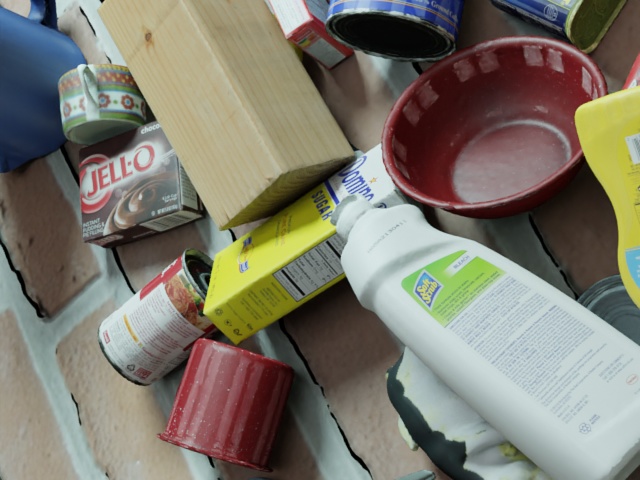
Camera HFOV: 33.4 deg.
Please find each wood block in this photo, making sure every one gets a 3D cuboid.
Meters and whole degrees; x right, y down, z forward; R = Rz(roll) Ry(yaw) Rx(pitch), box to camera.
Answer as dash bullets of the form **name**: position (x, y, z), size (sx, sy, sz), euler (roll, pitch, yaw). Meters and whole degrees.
- **wood block**: position (-0.075, -0.123, 0.835), size (0.091, 0.090, 0.206), euler (-38, 77, 40)

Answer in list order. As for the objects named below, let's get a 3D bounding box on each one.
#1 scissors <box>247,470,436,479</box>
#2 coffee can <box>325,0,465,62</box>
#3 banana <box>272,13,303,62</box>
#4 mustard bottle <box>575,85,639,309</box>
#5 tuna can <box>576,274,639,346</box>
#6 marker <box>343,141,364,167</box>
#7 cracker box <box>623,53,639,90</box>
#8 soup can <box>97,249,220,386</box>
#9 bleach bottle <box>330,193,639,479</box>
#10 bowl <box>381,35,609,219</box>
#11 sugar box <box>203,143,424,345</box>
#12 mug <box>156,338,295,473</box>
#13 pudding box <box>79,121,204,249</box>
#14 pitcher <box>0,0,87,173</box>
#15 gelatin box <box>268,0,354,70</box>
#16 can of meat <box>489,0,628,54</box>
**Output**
- **scissors**: position (-0.004, 0.189, 0.784), size (0.202, 0.016, 0.096), euler (-46, 53, 25)
- **coffee can**: position (0.067, -0.220, 0.815), size (0.103, 0.102, 0.140), euler (7, 82, 30)
- **banana**: position (-0.086, -0.170, 0.918), size (0.198, 0.037, 0.069), euler (12, 66, 35)
- **mustard bottle**: position (0.226, -0.003, 0.645), size (0.096, 0.058, 0.191), euler (-16, 92, 32)
- **tuna can**: position (0.208, 0.065, 0.708), size (0.086, 0.033, 0.086), euler (-7, 75, 27)
- **marker**: position (-0.002, -0.090, 0.869), size (0.121, 0.020, 0.020), euler (43, 100, 30)
- **cracker box**: position (0.312, -0.100, 0.669), size (0.214, 0.072, 0.164), euler (26, 92, 30)
- **soup can**: position (-0.123, 0.064, 0.871), size (0.102, 0.068, 0.068), euler (-39, 63, 16)
- **bleach bottle**: position (0.108, 0.050, 0.684), size (0.102, 0.068, 0.251), euler (-37, 62, -23)
- **bowl**: position (0.127, -0.069, 0.754), size (0.162, 0.055, 0.162), euler (-16, 47, 17)
- **sugar box**: position (-0.006, 0.001, 0.810), size (0.176, 0.048, 0.093), euler (-36, 23, 18)
- **mug**: position (-0.075, 0.124, 0.825), size (0.117, 0.093, 0.081), euler (4, 74, 55)
- **pudding box**: position (-0.158, -0.049, 0.934), size (0.114, 0.039, 0.090), euler (-15, 71, 25)
- **pitcher**: position (-0.321, -0.170, 0.934), size (0.145, 0.242, 0.149), euler (-33, 70, 14)
- **gelatin box**: position (-0.016, -0.191, 0.870), size (0.030, 0.073, 0.089), euler (-33, 65, 18)
- **can of meat**: position (0.181, -0.199, 0.775), size (0.084, 0.057, 0.102), euler (36, 95, 33)
